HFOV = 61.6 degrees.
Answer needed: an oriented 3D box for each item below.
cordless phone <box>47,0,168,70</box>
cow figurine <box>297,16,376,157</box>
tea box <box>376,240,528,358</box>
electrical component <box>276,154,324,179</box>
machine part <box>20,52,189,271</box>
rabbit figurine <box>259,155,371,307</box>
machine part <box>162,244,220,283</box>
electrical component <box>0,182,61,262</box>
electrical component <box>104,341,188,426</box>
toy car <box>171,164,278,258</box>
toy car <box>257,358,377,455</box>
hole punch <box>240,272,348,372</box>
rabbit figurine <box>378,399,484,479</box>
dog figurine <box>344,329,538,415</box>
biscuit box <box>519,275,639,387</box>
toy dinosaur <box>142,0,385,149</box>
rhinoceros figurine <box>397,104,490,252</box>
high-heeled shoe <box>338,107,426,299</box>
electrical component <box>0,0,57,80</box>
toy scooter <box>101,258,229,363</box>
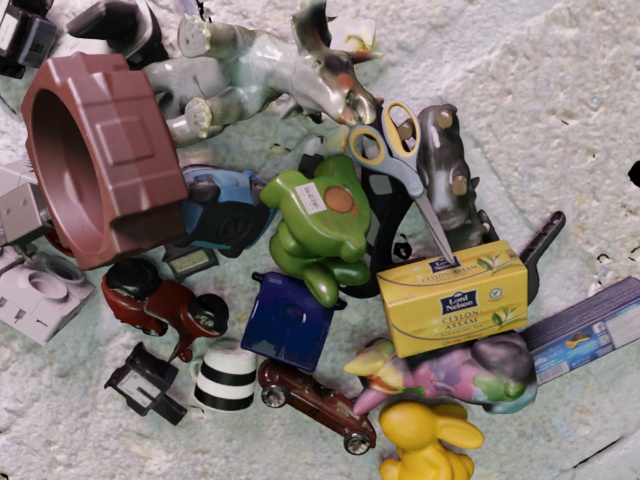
[{"bbox_3d":[-0.256,-0.214,0.596,0.147,0.184,0.088,-30,108,8],"label":"cordless phone"},{"bbox_3d":[0.009,-0.187,0.661,0.098,0.068,0.167,14,102,5],"label":"cow figurine"},{"bbox_3d":[0.164,0.074,0.670,0.170,0.068,0.098,-16,127,3],"label":"tea box"},{"bbox_3d":[-0.011,-0.083,0.715,0.094,0.021,0.063,16,105,-4],"label":"electrical component"},{"bbox_3d":[-0.230,-0.077,0.570,0.201,0.087,0.201,-15,95,49],"label":"machine part"},{"bbox_3d":[-0.001,-0.002,0.676,0.121,0.170,0.159,-31,80,-32],"label":"rabbit figurine"},{"bbox_3d":[-0.196,-0.012,0.729,0.084,0.039,0.138,-23,107,15],"label":"machine part"},{"bbox_3d":[-0.356,-0.022,0.659,0.102,0.045,0.078,-32,74,7],"label":"electrical component"},{"bbox_3d":[-0.244,0.215,0.787,0.119,0.048,0.075,37,103,-10],"label":"electrical component"},{"bbox_3d":[-0.139,-0.046,0.680,0.103,0.161,0.109,46,115,33],"label":"toy car"},{"bbox_3d":[0.002,0.229,0.768,0.202,0.089,0.053,32,107,-7],"label":"toy car"},{"bbox_3d":[-0.042,0.110,0.731,0.142,0.092,0.115,19,92,-1],"label":"hole punch"},{"bbox_3d":[0.153,0.301,0.772,0.162,0.122,0.173,-27,103,2],"label":"rabbit figurine"},{"bbox_3d":[0.146,0.177,0.714,0.219,0.192,0.108,-17,112,-11],"label":"dog figurine"},{"bbox_3d":[0.368,0.129,0.752,0.203,0.063,0.059,-29,104,8],"label":"biscuit box"},{"bbox_3d":[-0.111,-0.175,0.617,0.405,0.192,0.131,3,110,45],"label":"toy dinosaur"},{"bbox_3d":[0.157,-0.076,0.677,0.073,0.112,0.190,-13,93,26],"label":"rhinoceros figurine"},{"bbox_3d":[0.057,-0.047,0.717,0.145,0.086,0.248,-15,88,36],"label":"high-heeled shoe"},{"bbox_3d":[-0.380,-0.260,0.632,0.134,0.058,0.115,35,106,9],"label":"electrical component"},{"bbox_3d":[-0.217,0.108,0.743,0.184,0.075,0.135,22,129,5],"label":"toy scooter"}]
